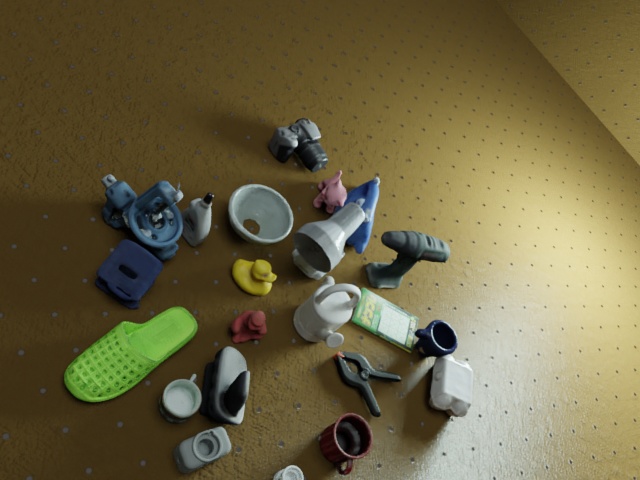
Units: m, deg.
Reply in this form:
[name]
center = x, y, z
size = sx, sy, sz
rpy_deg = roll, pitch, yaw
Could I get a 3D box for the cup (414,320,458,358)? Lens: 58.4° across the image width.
[cup]
center = 0.275, 0.258, 1.447
size = 0.118, 0.094, 0.091
rpy_deg = 15, 54, -21

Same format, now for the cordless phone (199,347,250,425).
[cordless phone]
center = -0.163, 0.271, 1.119
size = 0.094, 0.184, 0.147
rpy_deg = 13, 54, -23

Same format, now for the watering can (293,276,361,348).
[watering can]
center = 0.025, 0.159, 1.298
size = 0.101, 0.193, 0.172
rpy_deg = -8, 64, -34

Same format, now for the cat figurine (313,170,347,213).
[cat figurine]
center = 0.038, -0.133, 1.548
size = 0.067, 0.117, 0.128
rpy_deg = 24, 51, -15

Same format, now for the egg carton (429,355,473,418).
[egg carton]
center = 0.324, 0.361, 1.426
size = 0.107, 0.069, 0.150
rpy_deg = 26, 51, -14

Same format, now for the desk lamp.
[desk lamp]
center = 0.013, 0.005, 1.379
size = 0.118, 0.213, 0.204
rpy_deg = 45, 49, 3

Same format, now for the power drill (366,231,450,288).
[power drill]
center = 0.210, 0.047, 1.472
size = 0.230, 0.208, 0.075
rpy_deg = 3, 59, -29

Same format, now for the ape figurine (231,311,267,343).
[ape figurine]
center = -0.148, 0.183, 1.248
size = 0.078, 0.092, 0.076
rpy_deg = 29, 50, -11

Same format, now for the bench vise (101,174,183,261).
[bench vise]
center = -0.371, -0.067, 1.195
size = 0.208, 0.219, 0.121
rpy_deg = 28, 50, -12

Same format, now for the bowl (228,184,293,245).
[bowl]
center = -0.155, -0.051, 1.409
size = 0.168, 0.074, 0.167
rpy_deg = 15, 54, -22

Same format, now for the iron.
[iron]
center = 0.118, -0.095, 1.556
size = 0.119, 0.141, 0.258
rpy_deg = 29, 50, -11

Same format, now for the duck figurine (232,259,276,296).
[duck figurine]
center = -0.148, 0.074, 1.324
size = 0.104, 0.086, 0.077
rpy_deg = 36, 49, -5

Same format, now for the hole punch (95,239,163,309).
[hole punch]
center = -0.391, 0.071, 1.178
size = 0.109, 0.091, 0.101
rpy_deg = 36, 49, -5

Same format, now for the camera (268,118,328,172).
[camera]
center = -0.044, -0.261, 1.595
size = 0.143, 0.100, 0.136
rpy_deg = -24, 74, -39

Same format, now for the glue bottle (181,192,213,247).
[glue bottle]
center = -0.270, -0.056, 1.279
size = 0.037, 0.173, 0.078
rpy_deg = -33, 80, -40
